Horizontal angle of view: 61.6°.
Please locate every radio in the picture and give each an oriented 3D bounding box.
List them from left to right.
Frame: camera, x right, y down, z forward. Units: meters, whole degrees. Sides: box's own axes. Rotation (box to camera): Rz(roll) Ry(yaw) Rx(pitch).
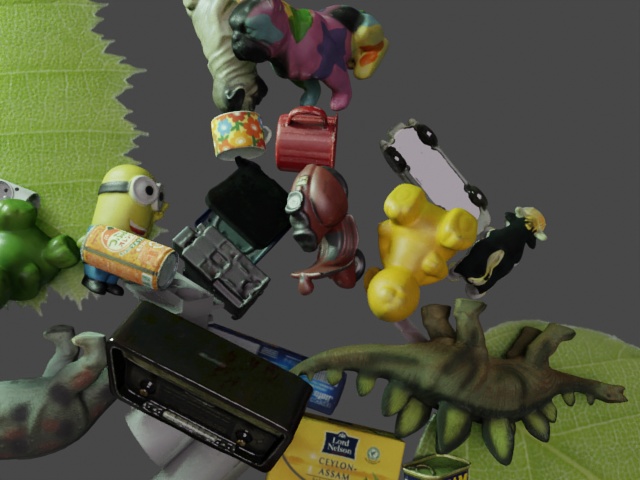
[{"bbox_3d":[-0.134,0.176,0.634,0.230,0.131,0.073,27,43,5],"label":"radio"}]

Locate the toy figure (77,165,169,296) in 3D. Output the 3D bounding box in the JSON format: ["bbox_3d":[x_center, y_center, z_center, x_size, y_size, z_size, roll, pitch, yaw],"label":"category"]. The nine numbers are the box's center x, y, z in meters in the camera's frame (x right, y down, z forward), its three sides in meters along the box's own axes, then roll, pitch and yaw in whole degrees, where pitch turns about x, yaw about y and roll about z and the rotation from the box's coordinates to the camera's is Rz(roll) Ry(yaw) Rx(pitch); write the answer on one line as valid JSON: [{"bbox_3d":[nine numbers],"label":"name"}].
[{"bbox_3d":[-0.279,-0.017,0.741,0.089,0.082,0.180,20,84,0],"label":"toy figure"}]

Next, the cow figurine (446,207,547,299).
[{"bbox_3d":[0.259,0.007,0.758,0.167,0.098,0.068,-43,80,-7],"label":"cow figurine"}]

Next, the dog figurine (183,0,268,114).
[{"bbox_3d":[-0.147,-0.285,0.787,0.121,0.173,0.190,0,111,-37],"label":"dog figurine"}]

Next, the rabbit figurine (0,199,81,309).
[{"bbox_3d":[-0.413,0.040,0.669,0.159,0.170,0.121,-35,108,7],"label":"rabbit figurine"}]

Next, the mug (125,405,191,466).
[{"bbox_3d":[-0.197,0.223,0.718,0.107,0.080,0.109,-33,77,-19],"label":"mug"}]

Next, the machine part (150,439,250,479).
[{"bbox_3d":[-0.158,0.305,0.705,0.243,0.079,0.079,-42,87,-7],"label":"machine part"}]

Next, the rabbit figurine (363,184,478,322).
[{"bbox_3d":[0.108,0.035,0.716,0.122,0.162,0.173,28,60,-1],"label":"rabbit figurine"}]

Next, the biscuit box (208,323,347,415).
[{"bbox_3d":[-0.067,0.174,0.734,0.203,0.063,0.059,20,80,0],"label":"biscuit box"}]

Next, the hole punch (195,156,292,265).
[{"bbox_3d":[-0.101,-0.031,0.758,0.142,0.092,0.116,41,49,4],"label":"hole punch"}]

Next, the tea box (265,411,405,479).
[{"bbox_3d":[0.019,0.294,0.720,0.170,0.068,0.098,12,81,-1],"label":"tea box"}]

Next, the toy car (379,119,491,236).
[{"bbox_3d":[0.168,-0.087,0.787,0.073,0.056,0.202,-38,85,-1],"label":"toy car"}]

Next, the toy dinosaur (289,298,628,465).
[{"bbox_3d":[0.180,0.179,0.706,0.472,0.105,0.198,12,70,-3],"label":"toy dinosaur"}]

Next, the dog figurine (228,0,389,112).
[{"bbox_3d":[-0.022,-0.283,0.718,0.109,0.219,0.191,28,79,46],"label":"dog figurine"}]

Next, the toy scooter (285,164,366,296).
[{"bbox_3d":[-0.001,-0.002,0.710,0.075,0.135,0.183,-6,112,37],"label":"toy scooter"}]

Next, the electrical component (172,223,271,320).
[{"bbox_3d":[-0.137,0.040,0.719,0.134,0.115,0.058,41,67,3],"label":"electrical component"}]

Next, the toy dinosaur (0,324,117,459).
[{"bbox_3d":[-0.380,0.214,0.691,0.405,0.131,0.192,-2,96,-9],"label":"toy dinosaur"}]
